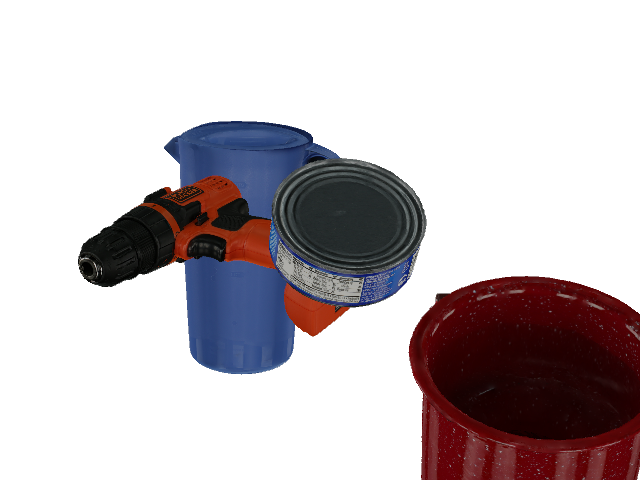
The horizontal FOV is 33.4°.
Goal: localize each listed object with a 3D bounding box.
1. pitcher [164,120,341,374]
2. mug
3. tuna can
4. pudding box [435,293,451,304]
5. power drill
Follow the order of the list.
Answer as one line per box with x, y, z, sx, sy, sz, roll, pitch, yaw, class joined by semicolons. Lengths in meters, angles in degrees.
-0.067;0.007;1.070;0.144;0.243;0.149;-9;21;-31;pitcher
0.091;0.074;0.402;0.117;0.081;0.093;5;36;10;mug
0.014;-0.005;0.597;0.086;0.086;0.034;0;-42;-8;tuna can
0.139;0.067;0.749;0.113;0.039;0.090;0;21;2;pudding box
-0.067;0.011;0.825;0.188;0.057;0.184;20;30;23;power drill
